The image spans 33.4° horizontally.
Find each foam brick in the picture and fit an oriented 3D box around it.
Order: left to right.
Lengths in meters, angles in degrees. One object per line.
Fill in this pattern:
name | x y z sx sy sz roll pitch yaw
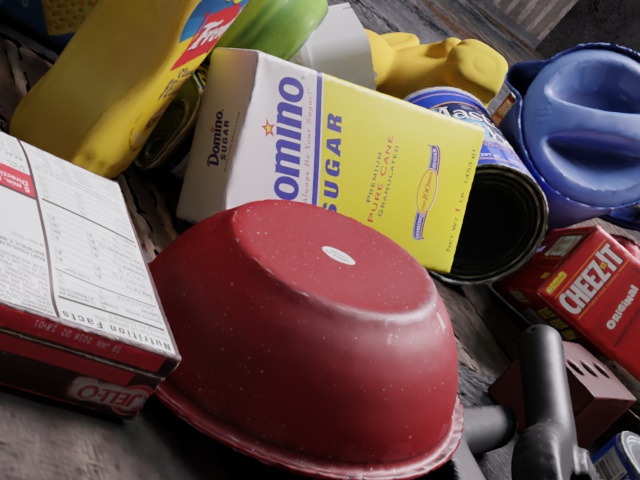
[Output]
foam brick | 0.154 0.099 0.680 0.078 0.051 0.053 13 33 -54

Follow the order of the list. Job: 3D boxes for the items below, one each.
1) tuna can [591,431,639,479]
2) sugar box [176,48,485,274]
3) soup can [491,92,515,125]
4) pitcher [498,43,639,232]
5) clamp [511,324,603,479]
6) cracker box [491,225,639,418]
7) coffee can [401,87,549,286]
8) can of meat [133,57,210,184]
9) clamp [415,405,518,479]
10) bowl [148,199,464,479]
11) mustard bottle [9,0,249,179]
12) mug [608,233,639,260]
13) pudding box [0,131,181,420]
tuna can | 0.209 0.163 0.673 0.086 0.034 0.086 36 19 -15
sugar box | 0.012 -0.039 0.589 0.175 0.093 0.048 10 4 -44
soup can | 0.189 -0.093 1.101 0.068 0.102 0.068 36 19 -15
pitcher | 0.217 -0.065 0.934 0.243 0.145 0.149 117 -39 -80
clamp | 0.131 0.132 0.563 0.120 0.039 0.171 58 26 -15
cracker box | 0.241 0.081 0.786 0.213 0.072 0.164 42 -2 -1
coffee can | 0.105 -0.045 0.826 0.102 0.103 0.140 32 21 -25
can of meat | -0.065 -0.066 0.614 0.083 0.057 0.102 29 22 -39
clamp | 0.046 0.092 0.505 0.164 0.036 0.210 34 17 -16
bowl | -0.003 0.029 0.450 0.162 0.055 0.162 19 23 -9
mustard bottle | -0.066 -0.115 0.505 0.058 0.192 0.096 41 18 0
mug | 0.233 0.044 0.913 0.117 0.093 0.081 28 23 5
pudding box | -0.108 0.007 0.393 0.089 0.039 0.113 26 26 -39
